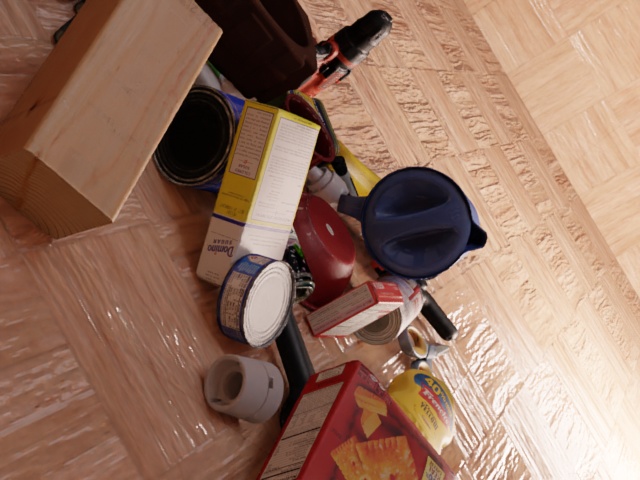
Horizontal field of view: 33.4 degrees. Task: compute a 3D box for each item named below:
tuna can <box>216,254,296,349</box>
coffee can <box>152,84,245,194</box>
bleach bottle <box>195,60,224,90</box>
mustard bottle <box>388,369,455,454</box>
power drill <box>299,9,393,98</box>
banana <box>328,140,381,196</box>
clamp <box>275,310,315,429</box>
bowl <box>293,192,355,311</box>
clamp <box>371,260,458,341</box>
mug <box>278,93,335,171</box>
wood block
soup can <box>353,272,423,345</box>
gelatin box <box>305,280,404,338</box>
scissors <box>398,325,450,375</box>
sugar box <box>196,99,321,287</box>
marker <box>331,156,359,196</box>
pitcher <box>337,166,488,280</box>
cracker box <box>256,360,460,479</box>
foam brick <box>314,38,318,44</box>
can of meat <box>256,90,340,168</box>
[{"bbox_3d":[-0.060,0.057,1.002,0.086,0.034,0.086,-35,133,-49],"label":"tuna can"},{"bbox_3d":[-0.092,-0.096,1.100,0.140,0.103,0.103,11,51,-61],"label":"coffee can"},{"bbox_3d":[-0.148,-0.229,1.210,0.102,0.068,0.250,49,21,-25],"label":"bleach bottle"},{"bbox_3d":[0.112,0.199,1.210,0.096,0.058,0.191,57,22,1],"label":"mustard bottle"},{"bbox_3d":[-0.015,-0.243,1.373,0.187,0.185,0.057,-1,60,-54],"label":"power drill"},{"bbox_3d":[0.056,-0.090,1.463,0.197,0.070,0.037,35,71,-40],"label":"banana"},{"bbox_3d":[0.003,0.169,1.047,0.164,0.036,0.210,42,29,-37],"label":"clamp"},{"bbox_3d":[-0.008,0.001,1.216,0.162,0.055,0.162,45,26,-29],"label":"bowl"},{"bbox_3d":[0.131,0.070,1.443,0.171,0.039,0.120,24,34,-49],"label":"clamp"},{"bbox_3d":[-0.045,-0.108,1.243,0.093,0.082,0.117,56,22,-6],"label":"mug"},{"bbox_3d":[-0.174,-0.113,0.852,0.090,0.091,0.206,44,55,-30],"label":"wood block"},{"bbox_3d":[0.079,0.081,1.278,0.068,0.069,0.102,59,22,0],"label":"soup can"},{"bbox_3d":[0.039,0.076,1.172,0.073,0.089,0.030,8,54,-62],"label":"gelatin box"},{"bbox_3d":[0.144,0.162,1.380,0.201,0.016,0.096,36,41,-59],"label":"scissors"},{"bbox_3d":[-0.059,-0.040,1.034,0.048,0.176,0.093,21,5,28],"label":"sugar box"},{"bbox_3d":[0.036,-0.072,1.393,0.121,0.020,0.020,65,8,-56],"label":"marker"},{"bbox_3d":[0.129,-0.023,1.360,0.149,0.145,0.242,59,11,7],"label":"pitcher"},{"bbox_3d":[0.027,0.232,0.911,0.164,0.072,0.213,51,37,-17],"label":"cracker box"},{"bbox_3d":[-0.038,-0.267,1.501,0.078,0.053,0.051,26,38,-52],"label":"foam brick"},{"bbox_3d":[-0.030,-0.145,1.357,0.083,0.058,0.102,21,43,-54],"label":"can of meat"}]
